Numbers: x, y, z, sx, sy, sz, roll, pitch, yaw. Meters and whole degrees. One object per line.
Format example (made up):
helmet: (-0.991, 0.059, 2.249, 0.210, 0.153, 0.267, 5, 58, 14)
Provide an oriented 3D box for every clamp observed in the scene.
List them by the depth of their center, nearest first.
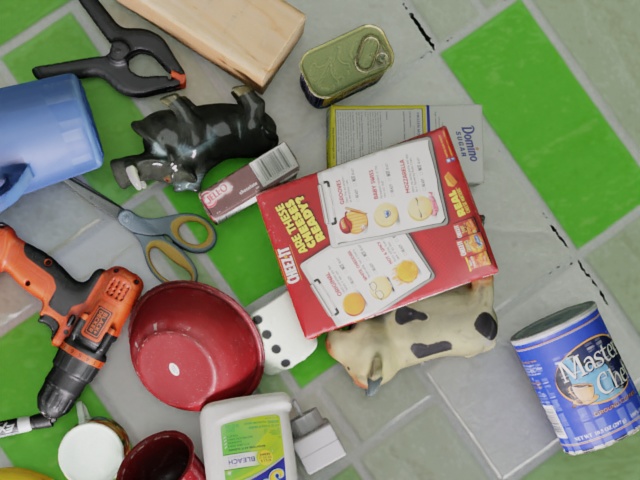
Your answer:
clamp: (-0.230, -0.221, 1.210, 0.171, 0.039, 0.120, 13, 91, -6)

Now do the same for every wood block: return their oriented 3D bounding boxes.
wood block: (-0.127, -0.261, 1.192, 0.206, 0.091, 0.090, 33, 85, -1)

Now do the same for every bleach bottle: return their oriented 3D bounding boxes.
bleach bottle: (-0.059, 0.289, 1.098, 0.102, 0.068, 0.251, -6, 66, -14)

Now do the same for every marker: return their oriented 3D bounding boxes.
marker: (-0.353, 0.210, 1.185, 0.121, 0.020, 0.020, -11, 87, -4)

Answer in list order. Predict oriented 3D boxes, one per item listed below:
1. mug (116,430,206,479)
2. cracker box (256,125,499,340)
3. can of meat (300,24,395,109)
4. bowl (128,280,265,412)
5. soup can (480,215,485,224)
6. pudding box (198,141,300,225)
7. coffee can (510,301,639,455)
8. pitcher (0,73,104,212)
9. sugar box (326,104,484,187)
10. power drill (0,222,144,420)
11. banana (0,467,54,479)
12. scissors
mug: (-0.169, 0.272, 1.143, 0.117, 0.093, 0.081, -31, 126, -2)
cracker box: (0.061, -0.006, 1.131, 0.214, 0.072, 0.164, -20, 83, 5)
can of meat: (0.027, -0.192, 1.199, 0.102, 0.084, 0.057, -26, 88, -4)
bowl: (-0.143, 0.126, 1.144, 0.162, 0.055, 0.162, 7, 115, 16)
soup can: (0.126, -0.012, 1.202, 0.102, 0.068, 0.068, 18, 85, -2)
pudding box: (-0.079, -0.061, 1.182, 0.113, 0.090, 0.039, -30, 90, -5)
coffee can: (0.288, 0.152, 1.183, 0.102, 0.103, 0.140, -25, 88, -5)
pitcher: (-0.361, -0.090, 1.146, 0.242, 0.145, 0.149, -17, 90, -7)
sugar box: (0.096, -0.107, 1.218, 0.176, 0.048, 0.093, 0, 86, -7)
power drill: (-0.314, 0.081, 1.178, 0.187, 0.057, 0.184, 30, 82, -4)
banana: (-0.297, 0.300, 1.176, 0.198, 0.037, 0.070, 26, 104, 0)
scissors: (-0.199, -0.032, 1.211, 0.096, 0.016, 0.202, -41, 90, -6)
